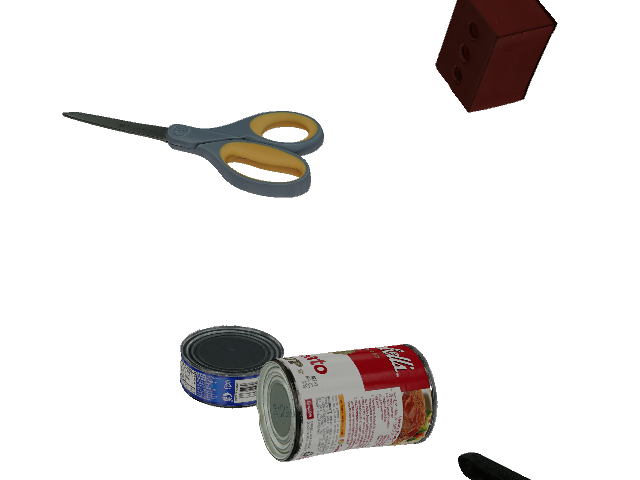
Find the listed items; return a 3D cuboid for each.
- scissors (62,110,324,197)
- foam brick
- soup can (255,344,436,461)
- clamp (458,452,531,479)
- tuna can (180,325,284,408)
[{"bbox_3d":[-0.085,-0.083,0.788,0.202,0.016,0.096,24,47,25],"label":"scissors"},{"bbox_3d":[0.123,-0.139,0.762,0.051,0.053,0.078,-18,-31,-22],"label":"foam brick"},{"bbox_3d":[0.016,0.107,0.706,0.102,0.068,0.069,-3,1,-26],"label":"soup can"},{"bbox_3d":[0.194,0.240,0.857,0.210,0.036,0.164,1,34,24],"label":"clamp"},{"bbox_3d":[-0.074,0.105,0.888,0.086,0.034,0.086,4,22,-2],"label":"tuna can"}]
